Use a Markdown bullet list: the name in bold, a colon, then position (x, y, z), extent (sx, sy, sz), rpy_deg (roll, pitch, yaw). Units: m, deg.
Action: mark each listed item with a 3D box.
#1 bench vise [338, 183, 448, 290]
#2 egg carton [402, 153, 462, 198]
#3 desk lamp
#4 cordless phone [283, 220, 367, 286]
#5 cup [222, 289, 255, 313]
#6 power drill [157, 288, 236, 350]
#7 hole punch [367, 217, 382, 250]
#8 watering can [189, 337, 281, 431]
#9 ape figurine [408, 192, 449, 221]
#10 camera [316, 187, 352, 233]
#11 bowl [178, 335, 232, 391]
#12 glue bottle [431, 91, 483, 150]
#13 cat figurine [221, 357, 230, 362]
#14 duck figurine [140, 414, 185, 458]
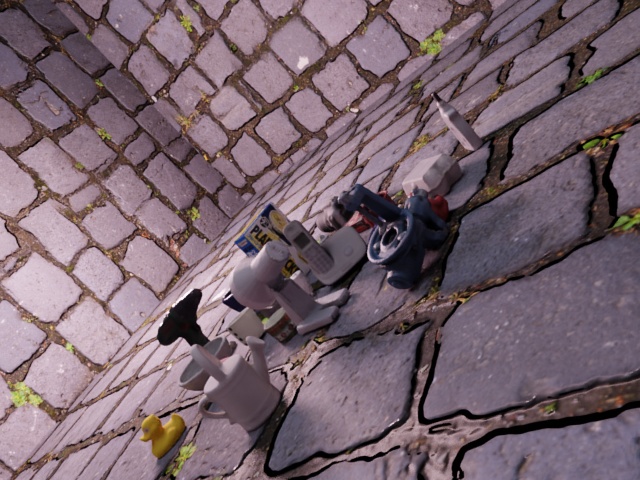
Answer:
- **bench vise**: position (0.132, -0.039, 1.102), extent (0.121, 0.220, 0.207), rpy_deg (-33, 17, 36)
- **egg carton**: position (0.264, -0.147, 1.367), extent (0.107, 0.069, 0.150), rpy_deg (-48, 15, -18)
- **desk lamp**: position (-0.078, 0.104, 1.281), extent (0.202, 0.214, 0.118), rpy_deg (-30, 20, 43)
- **cordless phone**: position (0.013, 0.005, 1.377), extent (0.147, 0.185, 0.094), rpy_deg (-42, 14, 5)
- **cup**: position (-0.232, 0.179, 1.736), extent (0.091, 0.095, 0.118), rpy_deg (-39, 15, 18)
- **power drill**: position (-0.337, 0.252, 1.577), extent (0.229, 0.208, 0.076), rpy_deg (-35, 16, 29)
- **hole punch**: position (0.141, -0.011, 1.265), extent (0.101, 0.091, 0.108), rpy_deg (-38, 15, 20)
- **watering can**: position (-0.172, 0.264, 1.109), extent (0.173, 0.194, 0.100), rpy_deg (-51, 16, -27)
- **ape figurine**: position (0.222, -0.069, 1.205), extent (0.077, 0.092, 0.076), rpy_deg (-34, 17, 34)
- **camera**: position (0.051, -0.085, 1.713), extent (0.136, 0.101, 0.143), rpy_deg (-25, 23, 52)
- **bowl**: position (-0.279, 0.329, 1.470), extent (0.167, 0.075, 0.167), rpy_deg (-40, 14, 13)
- **glue bottle**: position (0.329, -0.295, 1.402), extent (0.037, 0.173, 0.078), rpy_deg (-42, 14, 6)
- **cat figurine**: position (-0.194, 0.293, 1.246), extent (0.067, 0.118, 0.127), rpy_deg (-49, 15, -21)
- **duck figurine**: position (-0.382, 0.453, 1.367), extent (0.105, 0.086, 0.077), rpy_deg (-50, 16, -25)
